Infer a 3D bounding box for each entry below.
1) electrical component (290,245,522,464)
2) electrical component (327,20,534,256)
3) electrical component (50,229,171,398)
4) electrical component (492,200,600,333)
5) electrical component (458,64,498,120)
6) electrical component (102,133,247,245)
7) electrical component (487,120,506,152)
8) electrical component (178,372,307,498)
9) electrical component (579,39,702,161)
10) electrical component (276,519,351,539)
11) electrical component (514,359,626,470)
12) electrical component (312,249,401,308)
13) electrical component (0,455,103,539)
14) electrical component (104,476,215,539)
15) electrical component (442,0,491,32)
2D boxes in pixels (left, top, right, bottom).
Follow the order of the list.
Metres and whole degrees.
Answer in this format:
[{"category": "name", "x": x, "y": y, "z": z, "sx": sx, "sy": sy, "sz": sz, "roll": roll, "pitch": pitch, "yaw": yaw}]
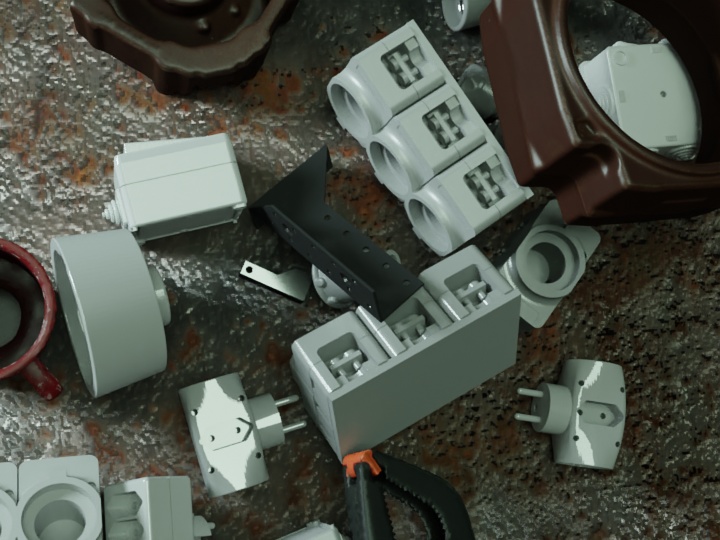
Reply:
[{"category": "electrical component", "x": 0.032, "y": 0.056, "z": 0.751, "sx": 0.150, "sy": 0.089, "sz": 0.061, "roll": -28, "pitch": 56, "yaw": -16}, {"category": "electrical component", "x": 0.045, "y": -0.090, "z": 0.783, "sx": 0.062, "sy": 0.089, "sz": 0.150, "roll": -34, "pitch": 90, "yaw": -16}, {"category": "electrical component", "x": -0.160, "y": 0.024, "z": 0.711, "sx": 0.060, "sy": 0.108, "sz": 0.108, "roll": -15, "pitch": 84, "yaw": -21}, {"category": "electrical component", "x": 0.132, "y": -0.002, "z": 0.807, "sx": 0.050, "sy": 0.056, "sz": 0.089, "roll": 38, "pitch": 75, "yaw": -4}, {"category": "electrical component", "x": 0.105, "y": -0.132, "z": 0.833, "sx": 0.061, "sy": 0.035, "sz": 0.035, "roll": 29, "pitch": 76, "yaw": -10}, {"category": "electrical component", "x": -0.134, "y": -0.058, "z": 0.751, "sx": 0.096, "sy": 0.062, "sz": 0.061, "roll": -14, "pitch": 84, "yaw": -15}, {"category": "electrical component", "x": 0.120, "y": -0.093, "z": 0.819, "sx": 0.066, "sy": 0.055, "sz": 0.048, "roll": 11, "pitch": 78, "yaw": -11}, {"category": "electrical component", "x": -0.077, "y": 0.109, "z": 0.746, "sx": 0.079, "sy": 0.043, "sz": 0.077, "roll": -16, "pitch": 84, "yaw": -15}, {"category": "electrical component", "x": 0.230, "y": -0.133, "z": 0.855, "sx": 0.100, "sy": 0.048, "sz": 0.099, "roll": -6, "pitch": 82, "yaw": -14}, {"category": "electrical component", "x": -0.042, "y": 0.211, "z": 0.727, "sx": 0.096, "sy": 0.062, "sz": 0.061, "roll": -20, "pitch": 86, "yaw": -15}, {"category": "electrical component", "x": 0.153, "y": 0.105, "z": 0.800, "sx": 0.079, "sy": 0.043, "sz": 0.077, "roll": 10, "pitch": 79, "yaw": -11}, {"category": "electrical component", "x": 0.000, "y": 0.000, "z": 0.769, "sx": 0.048, "sy": 0.062, "sz": 0.048, "roll": 18, "pitch": 66, "yaw": -46}, {"category": "electrical component", "x": -0.238, "y": 0.172, "z": 0.672, "sx": 0.150, "sy": 0.061, "sz": 0.089, "roll": -3, "pitch": 55, "yaw": -14}, {"category": "electrical component", "x": -0.125, "y": 0.182, "z": 0.718, "sx": 0.076, "sy": 0.047, "sz": 0.083, "roll": 11, "pitch": 67, "yaw": -48}, {"category": "electrical component", "x": 0.103, "y": -0.212, "z": 0.844, "sx": 0.065, "sy": 0.044, "sz": 0.044, "roll": -10, "pitch": 83, "yaw": -19}]
